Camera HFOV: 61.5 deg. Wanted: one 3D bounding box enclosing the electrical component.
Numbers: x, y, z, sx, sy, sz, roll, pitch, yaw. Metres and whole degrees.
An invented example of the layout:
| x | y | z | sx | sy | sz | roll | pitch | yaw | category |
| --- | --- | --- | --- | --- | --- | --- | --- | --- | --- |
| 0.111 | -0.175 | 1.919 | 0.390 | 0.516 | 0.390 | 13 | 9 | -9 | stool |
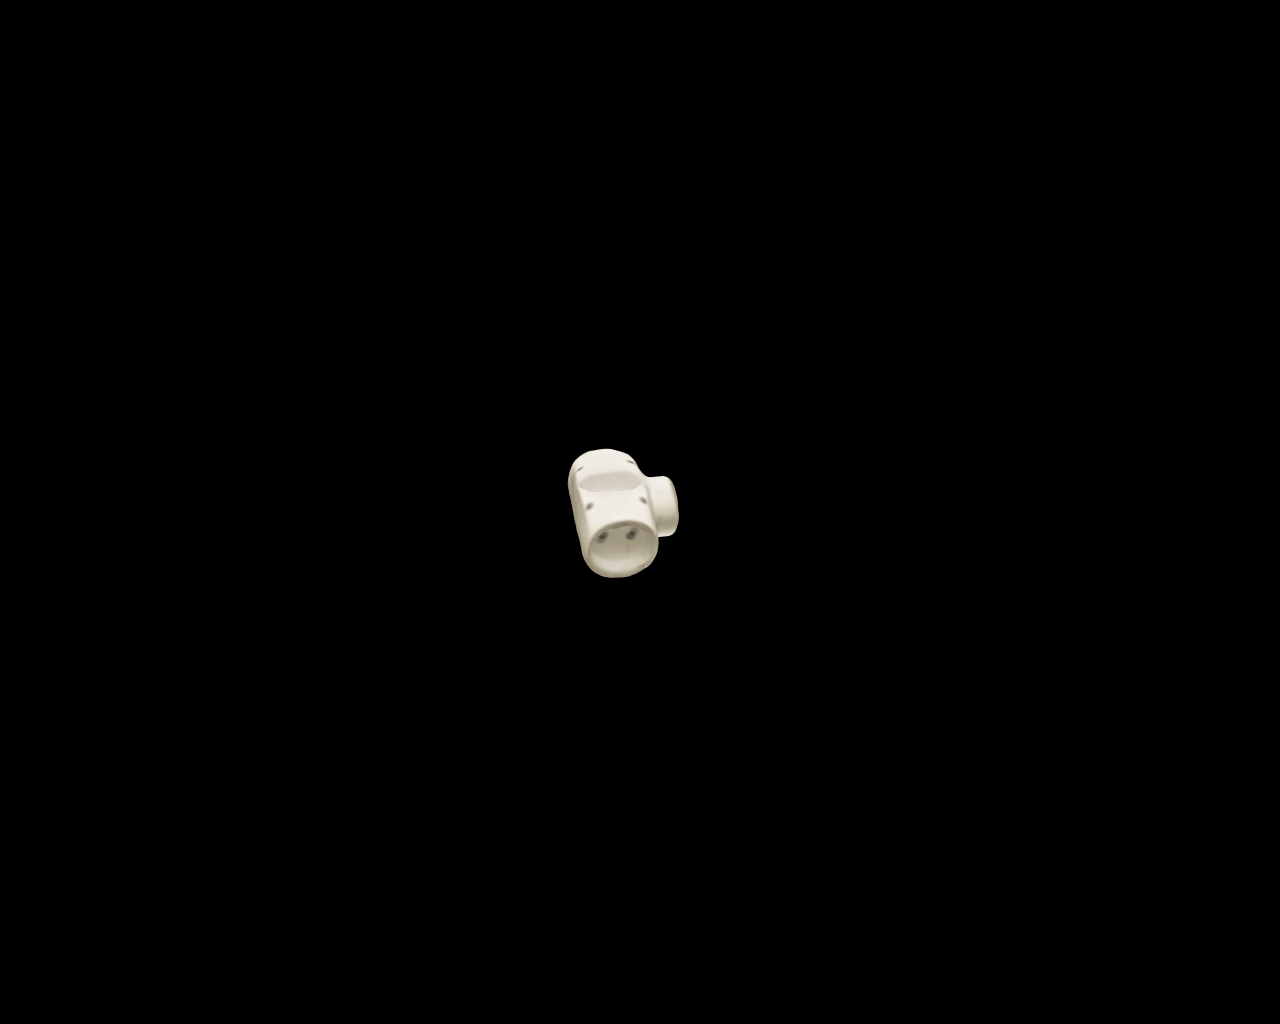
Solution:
| x | y | z | sx | sy | sz | roll | pitch | yaw | category |
| --- | --- | --- | --- | --- | --- | --- | --- | --- | --- |
| 0.001 | -0.003 | 0.650 | 0.079 | 0.043 | 0.077 | -6 | 37 | -7 | electrical component |
